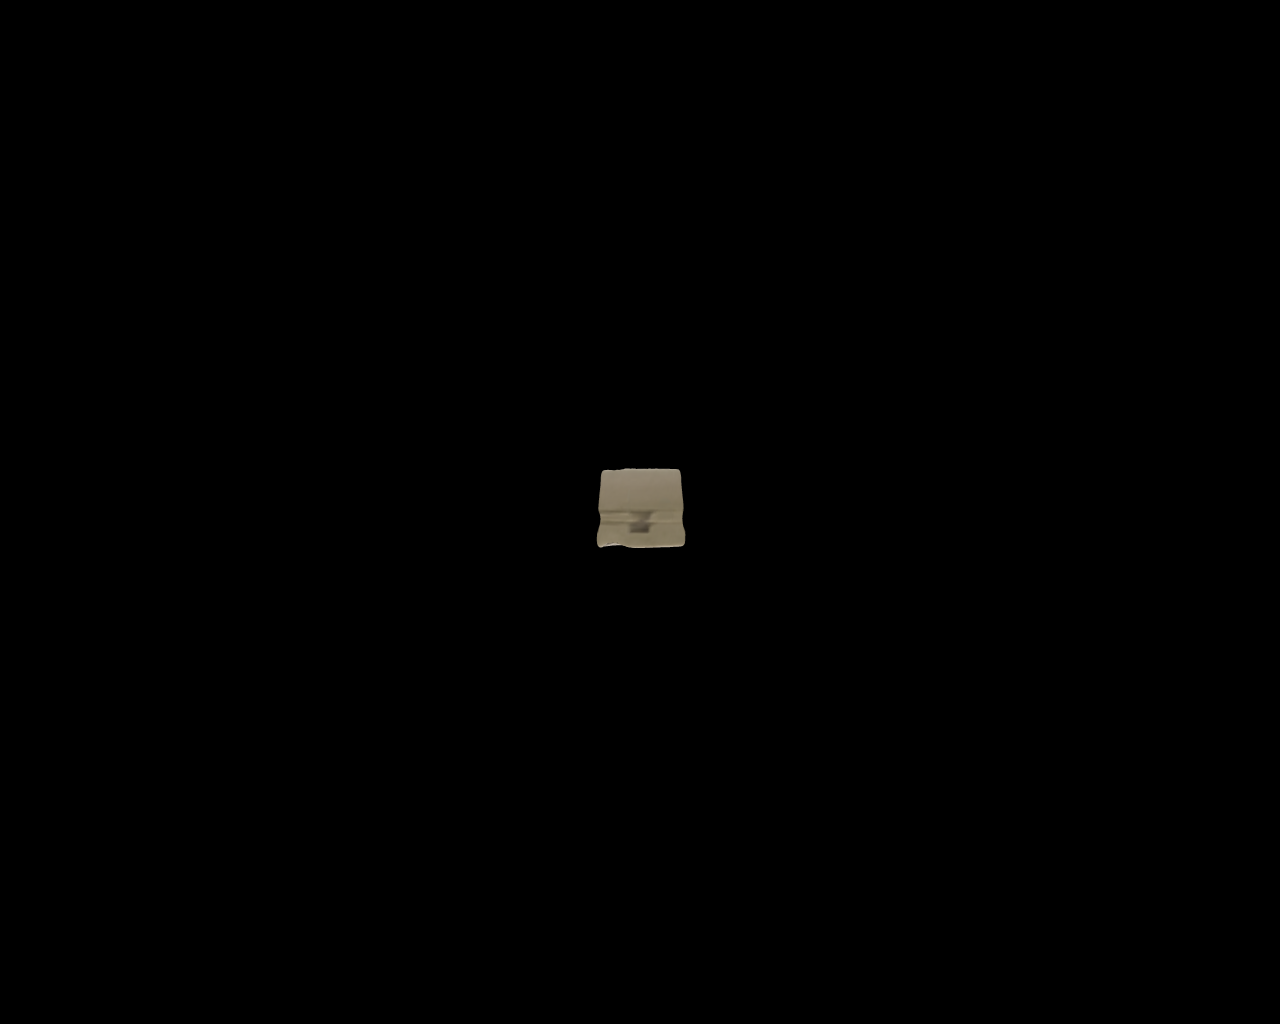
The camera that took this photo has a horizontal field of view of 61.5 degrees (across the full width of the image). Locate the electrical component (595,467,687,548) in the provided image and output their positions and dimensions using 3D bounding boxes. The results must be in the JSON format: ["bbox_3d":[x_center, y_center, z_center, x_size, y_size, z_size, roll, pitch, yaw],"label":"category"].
[{"bbox_3d":[0.001,-0.003,0.650,0.055,0.047,0.055,0,0,0],"label":"electrical component"}]
